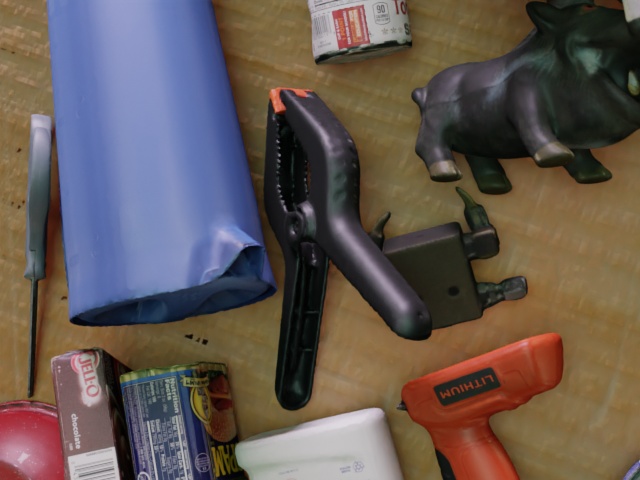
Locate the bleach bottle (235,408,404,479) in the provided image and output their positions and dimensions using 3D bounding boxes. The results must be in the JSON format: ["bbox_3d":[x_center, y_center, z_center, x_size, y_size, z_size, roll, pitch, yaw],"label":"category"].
[{"bbox_3d":[0.024,0.240,0.676,0.103,0.068,0.251,-15,84,13],"label":"bleach bottle"}]

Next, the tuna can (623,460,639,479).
[{"bbox_3d":[0.223,0.169,0.647,0.086,0.033,0.086,-1,85,14],"label":"tuna can"}]

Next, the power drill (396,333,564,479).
[{"bbox_3d":[0.136,0.155,0.635,0.185,0.057,0.188,-24,76,31],"label":"power drill"}]

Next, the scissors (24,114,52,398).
[{"bbox_3d":[-0.196,0.008,0.739,0.016,0.096,0.202,2,82,-16],"label":"scissors"}]

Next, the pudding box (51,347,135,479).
[{"bbox_3d":[-0.140,0.134,0.699,0.039,0.090,0.113,-11,73,2],"label":"pudding box"}]

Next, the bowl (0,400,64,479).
[{"bbox_3d":[-0.218,0.194,0.740,0.162,0.055,0.162,-1,84,13],"label":"bowl"}]

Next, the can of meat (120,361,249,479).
[{"bbox_3d":[-0.088,0.125,0.691,0.057,0.102,0.084,-13,80,9],"label":"can of meat"}]

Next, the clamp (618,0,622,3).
[{"bbox_3d":[0.210,-0.131,0.645,0.172,0.039,0.120,-4,85,41],"label":"clamp"}]

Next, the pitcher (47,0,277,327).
[{"bbox_3d":[-0.120,-0.065,0.710,0.149,0.145,0.243,-10,79,0],"label":"pitcher"}]

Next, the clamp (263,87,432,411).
[{"bbox_3d":[-0.005,0.001,0.693,0.165,0.036,0.210,-46,52,47],"label":"clamp"}]

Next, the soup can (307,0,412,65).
[{"bbox_3d":[0.020,-0.171,0.699,0.068,0.068,0.102,-9,94,12],"label":"soup can"}]
